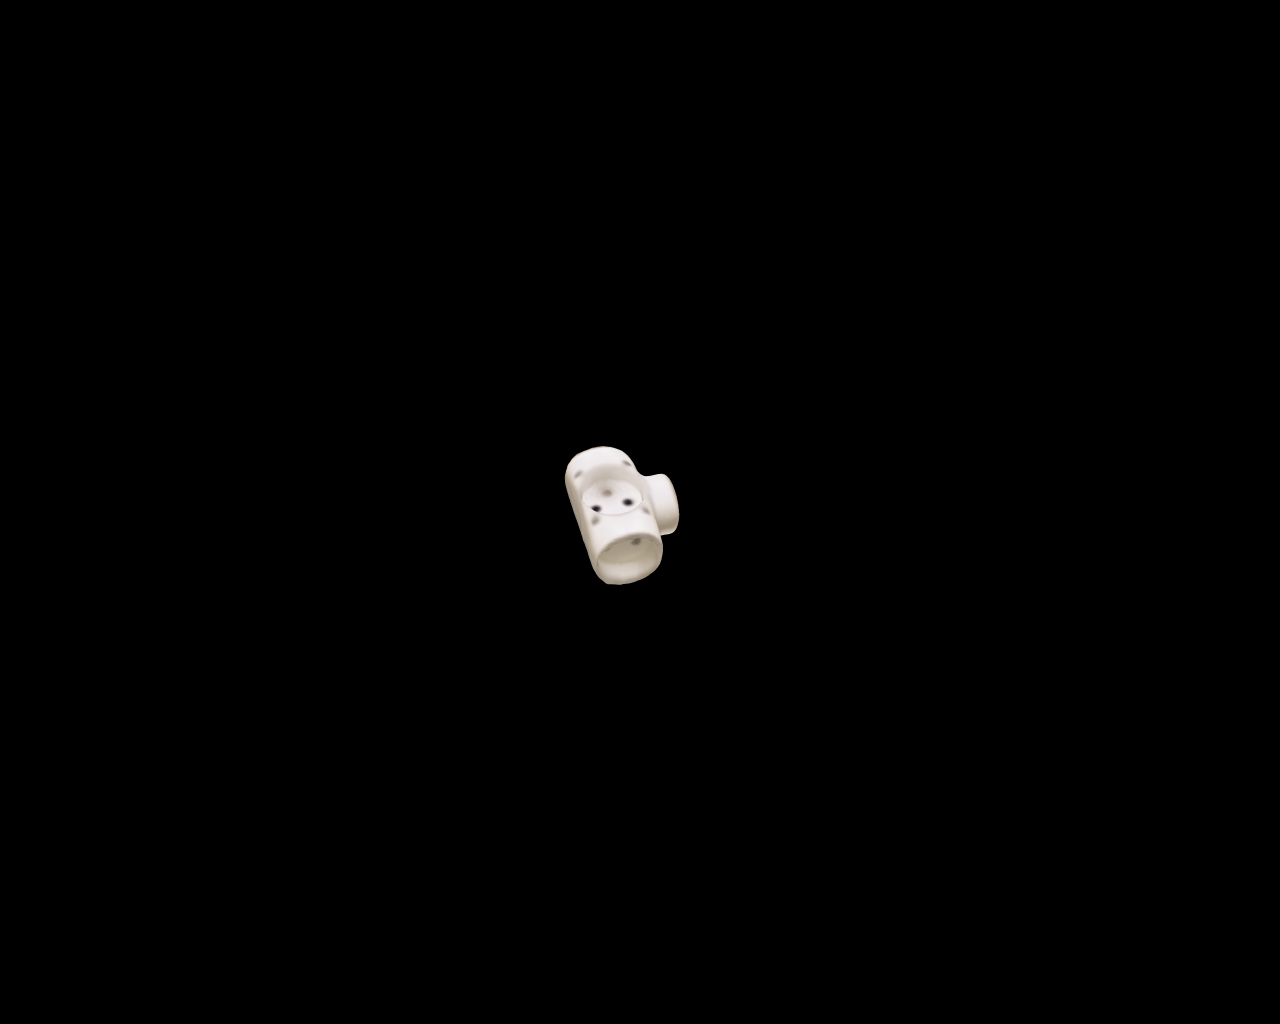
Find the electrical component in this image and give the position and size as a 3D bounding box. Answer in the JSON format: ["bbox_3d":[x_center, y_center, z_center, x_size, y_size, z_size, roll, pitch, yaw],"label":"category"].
[{"bbox_3d":[0.001,-0.003,0.650,0.079,0.044,0.077,-11,47,-11],"label":"electrical component"}]
